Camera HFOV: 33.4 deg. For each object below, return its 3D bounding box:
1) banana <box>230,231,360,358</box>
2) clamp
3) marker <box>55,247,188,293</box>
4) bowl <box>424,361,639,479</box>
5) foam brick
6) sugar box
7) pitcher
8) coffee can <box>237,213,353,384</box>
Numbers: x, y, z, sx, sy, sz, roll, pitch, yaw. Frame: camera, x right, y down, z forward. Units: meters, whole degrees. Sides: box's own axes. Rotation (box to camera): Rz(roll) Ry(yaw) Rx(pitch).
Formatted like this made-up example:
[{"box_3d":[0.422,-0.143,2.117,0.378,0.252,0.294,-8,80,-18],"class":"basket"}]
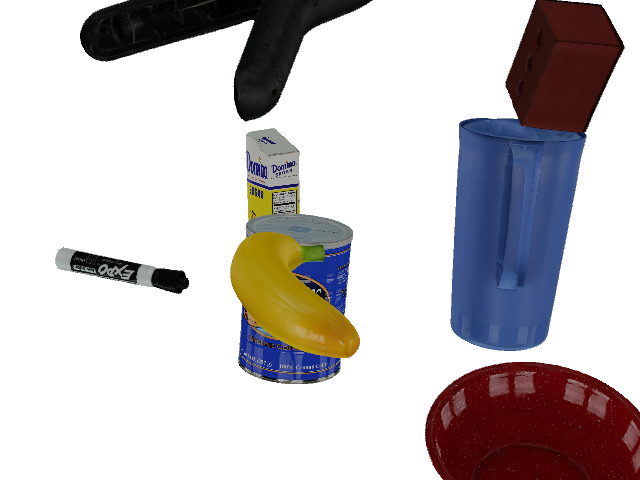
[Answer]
[{"box_3d":[-0.022,0.026,0.671,0.069,0.037,0.198,-3,17,-5],"class":"banana"},{"box_3d":[-0.018,-0.115,0.517,0.171,0.039,0.120,-36,52,-22],"class":"clamp"},{"box_3d":[-0.163,0.025,0.877,0.121,0.020,0.020,10,4,21],"class":"marker"},{"box_3d":[0.155,0.159,0.765,0.162,0.055,0.162,-1,36,0],"class":"bowl"},{"box_3d":[0.170,-0.123,0.754,0.051,0.053,0.078,2,-45,-12],"class":"foam brick"},{"box_3d":[-0.058,-0.038,1.297,0.048,0.176,0.093,-11,26,-18],"class":"sugar box"},{"box_3d":[0.204,-0.006,1.149,0.148,0.243,0.145,-9,20,-38],"class":"pitcher"},{"box_3d":[-0.025,0.054,1.033,0.103,0.140,0.103,4,16,-1],"class":"coffee can"}]
